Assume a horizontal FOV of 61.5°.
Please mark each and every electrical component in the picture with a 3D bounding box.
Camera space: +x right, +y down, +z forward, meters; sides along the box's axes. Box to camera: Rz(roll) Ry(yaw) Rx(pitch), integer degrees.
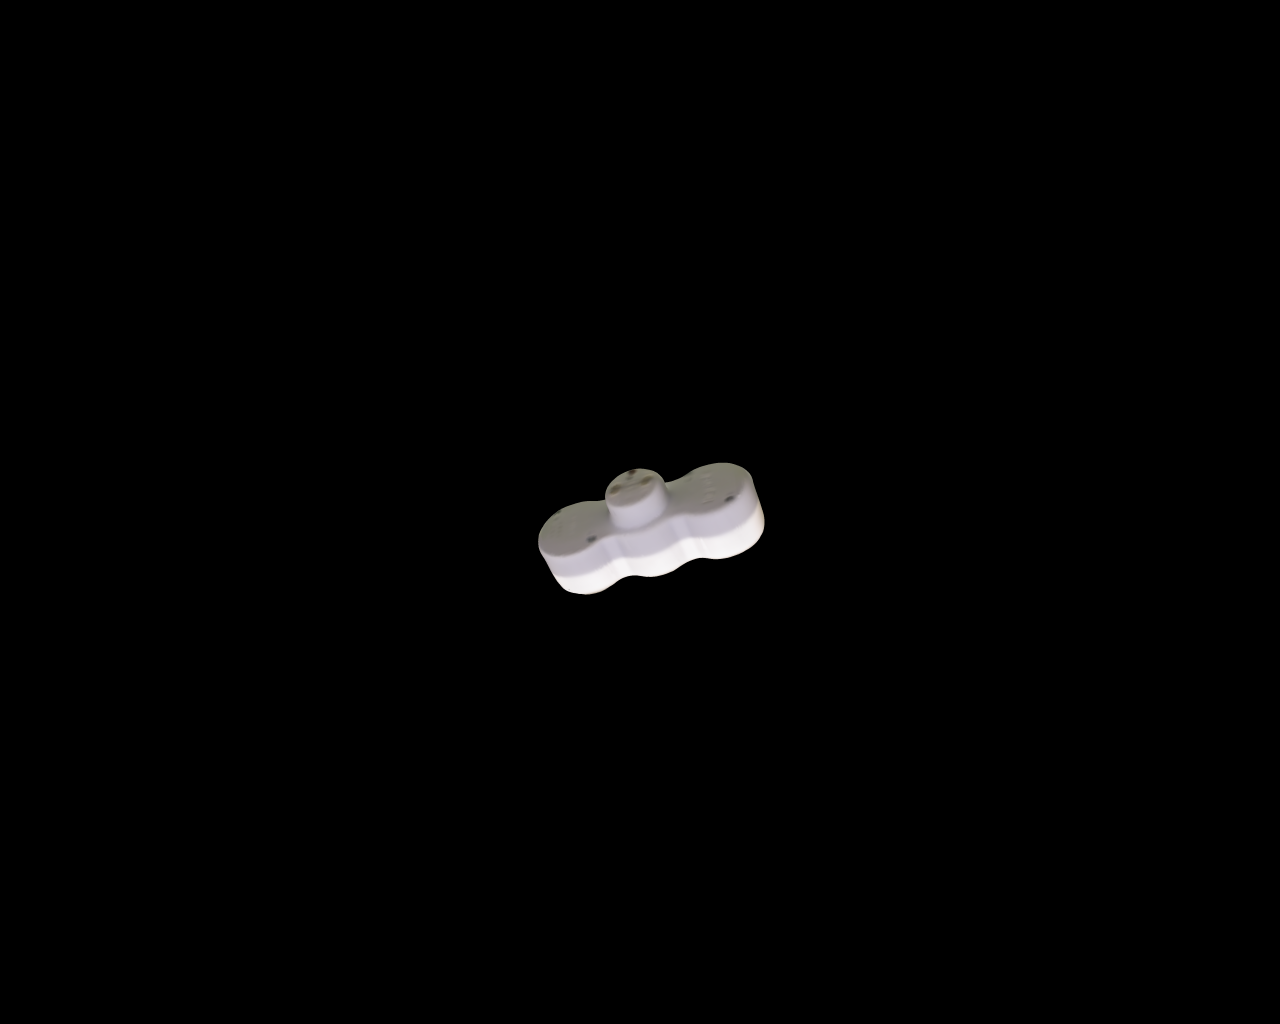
[{"bbox_3d":[0.001,-0.003,0.650,0.138,0.073,0.052,-15,36,11],"label":"electrical component"}]
